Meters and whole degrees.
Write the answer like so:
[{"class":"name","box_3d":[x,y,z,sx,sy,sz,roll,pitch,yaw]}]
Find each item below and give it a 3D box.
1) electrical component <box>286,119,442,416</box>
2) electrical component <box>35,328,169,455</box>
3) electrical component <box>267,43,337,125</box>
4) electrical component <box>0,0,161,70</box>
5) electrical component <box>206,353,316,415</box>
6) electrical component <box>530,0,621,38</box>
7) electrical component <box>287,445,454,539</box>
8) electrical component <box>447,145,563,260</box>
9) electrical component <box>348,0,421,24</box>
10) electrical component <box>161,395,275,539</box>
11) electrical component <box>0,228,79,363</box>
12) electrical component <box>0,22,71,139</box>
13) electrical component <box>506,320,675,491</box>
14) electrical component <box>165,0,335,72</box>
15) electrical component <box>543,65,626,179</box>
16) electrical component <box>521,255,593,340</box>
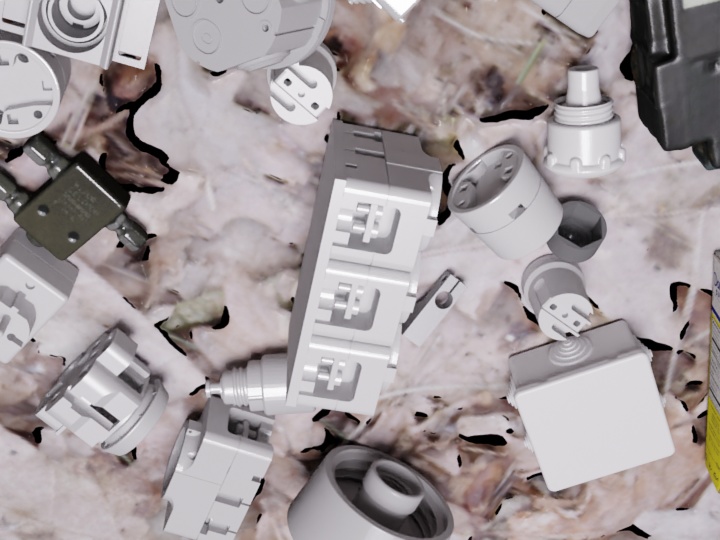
[{"class":"electrical component","box_3d":[0.000,0.000,0.641,0.062,0.089,0.150,10,118,-8]},{"class":"electrical component","box_3d":[-0.163,0.083,0.700,0.078,0.058,0.057,-41,110,18]},{"class":"electrical component","box_3d":[-0.033,-0.106,0.606,0.040,0.046,0.040,-1,119,-2]},{"class":"electrical component","box_3d":[-0.135,-0.175,0.554,0.079,0.063,0.121,14,117,-10]},{"class":"electrical component","box_3d":[-0.062,0.076,0.709,0.078,0.040,0.040,-4,119,0]},{"class":"electrical component","box_3d":[0.112,-0.164,0.552,0.061,0.096,0.061,29,114,-18]},{"class":"electrical component","box_3d":[0.012,0.163,0.725,0.108,0.108,0.060,24,109,-15]},{"class":"electrical component","box_3d":[0.088,-0.039,0.645,0.055,0.055,0.047,-37,118,16]},{"class":"electrical component","box_3d":[0.022,-0.180,0.559,0.061,0.061,0.096,40,110,-21]},{"class":"electrical component","box_3d":[-0.101,0.137,0.735,0.056,0.050,0.089,19,116,-13]},{"class":"electrical component","box_3d":[-0.215,0.025,0.653,0.047,0.076,0.066,40,110,-21]},{"class":"electrical component","box_3d":[-0.190,-0.107,0.598,0.055,0.047,0.055,-1,119,-2]},{"class":"electrical component","box_3d":[0.153,0.090,0.721,0.100,0.048,0.099,-19,118,8]},{"class":"electrical component","box_3d":[-0.057,-0.141,0.551,0.080,0.051,0.080,11,112,27]},{"class":"electrical component","box_3d":[0.130,-0.087,0.626,0.048,0.048,0.062,-5,112,0]},{"class":"electrical component","box_3d":[0.126,0.018,0.682,0.040,0.046,0.040,-1,119,-2]}]
